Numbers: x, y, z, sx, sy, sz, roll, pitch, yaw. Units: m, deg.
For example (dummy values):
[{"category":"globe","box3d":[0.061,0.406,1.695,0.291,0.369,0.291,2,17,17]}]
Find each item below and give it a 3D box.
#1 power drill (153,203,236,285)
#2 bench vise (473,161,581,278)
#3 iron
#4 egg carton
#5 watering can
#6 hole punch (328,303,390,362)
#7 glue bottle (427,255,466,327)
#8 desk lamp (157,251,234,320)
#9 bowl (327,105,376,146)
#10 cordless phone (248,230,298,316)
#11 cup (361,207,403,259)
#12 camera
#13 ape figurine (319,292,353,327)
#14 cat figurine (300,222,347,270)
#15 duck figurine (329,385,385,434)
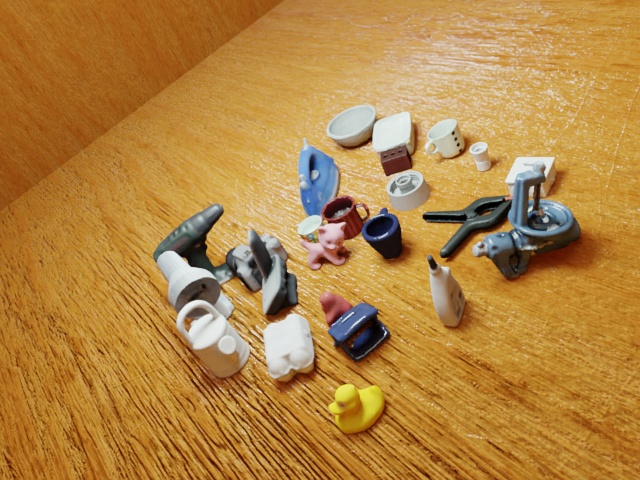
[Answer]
[{"category":"power drill","box3d":[-0.313,0.028,1.529,0.229,0.209,0.075,-30,36,1]},{"category":"bench vise","box3d":[0.395,-0.034,1.103,0.207,0.220,0.121,-37,37,-9]},{"category":"iron","box3d":[-0.024,-0.174,1.623,0.118,0.142,0.258,-17,39,18]},{"category":"egg carton","box3d":[-0.066,0.231,1.238,0.107,0.070,0.150,-26,37,6]},{"category":"watering can","box3d":[-0.239,0.213,1.274,0.172,0.195,0.101,-3,45,32]},{"category":"hole punch","box3d":[0.071,0.180,1.186,0.109,0.091,0.100,-39,37,-11]},{"category":"glue bottle","box3d":[0.238,0.089,1.108,0.037,0.174,0.078,0,46,35]},{"category":"desk lamp","box3d":[-0.308,0.129,1.403,0.118,0.214,0.202,-40,37,-13]},{"category":"bowl","box3d":[0.109,-0.344,1.787,0.167,0.075,0.167,-19,38,16]},{"category":"cordless phone","box3d":[-0.132,0.076,1.368,0.094,0.185,0.147,-25,37,8]},{"category":"cup","box3d":[0.156,-0.011,1.346,0.091,0.095,0.118,-11,41,24]},{"category":"camera","box3d":[-0.183,0.044,1.512,0.136,0.101,0.143,18,58,45]},{"category":"ape figurine","box3d":[0.029,0.146,1.254,0.075,0.092,0.078,-1,46,34]},{"category":"cat figurine","box3d":[0.013,0.005,1.408,0.127,0.118,0.067,-13,40,22]},{"category":"duck figurine","box3d":[0.063,0.298,1.056,0.104,0.086,0.077,-34,36,-4]}]
